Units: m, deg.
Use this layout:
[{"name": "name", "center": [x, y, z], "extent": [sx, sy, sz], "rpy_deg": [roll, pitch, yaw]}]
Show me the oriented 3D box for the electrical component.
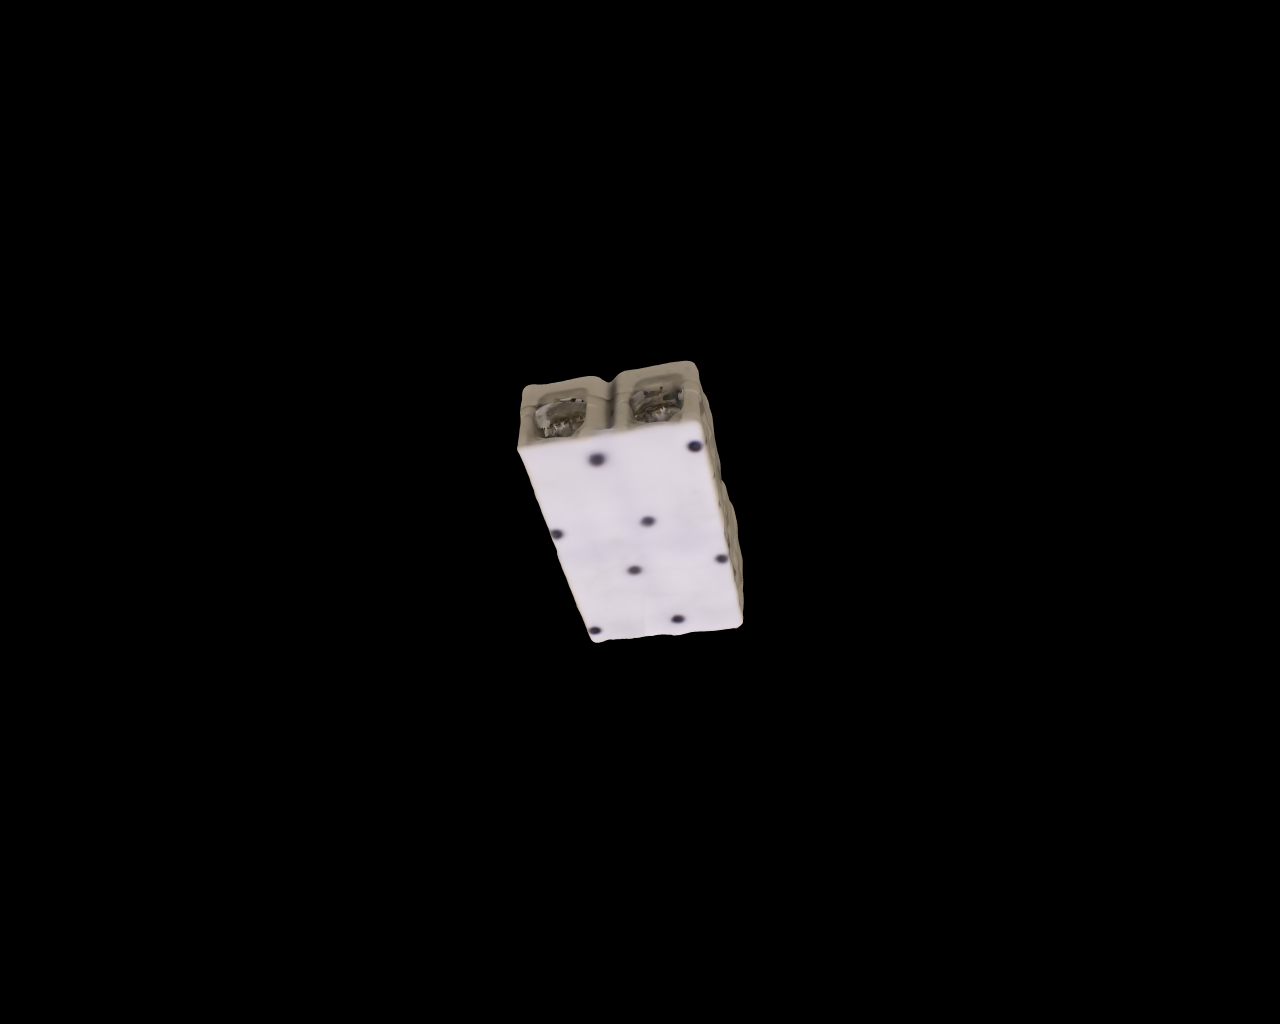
[{"name": "electrical component", "center": [0.001, -0.003, 0.650], "extent": [0.105, 0.060, 0.186], "rpy_deg": [-8, -43, 9]}]
